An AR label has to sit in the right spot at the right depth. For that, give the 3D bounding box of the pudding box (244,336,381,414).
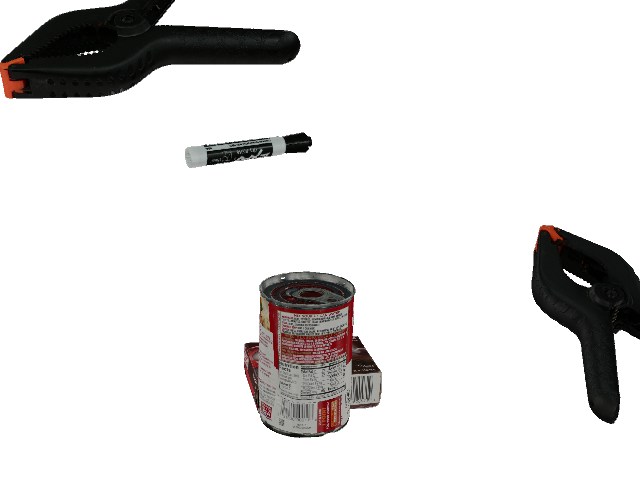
[{"bbox_3d":[-0.009,0.121,0.971,0.113,0.039,0.090,-1,17,-12],"label":"pudding box"}]

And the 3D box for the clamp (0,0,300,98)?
[{"bbox_3d":[-0.131,-0.146,0.789,0.209,0.036,0.165,-31,51,-31],"label":"clamp"}]

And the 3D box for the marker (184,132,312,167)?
[{"bbox_3d":[-0.064,-0.083,0.979,0.121,0.020,0.020,-10,4,-23],"label":"marker"}]

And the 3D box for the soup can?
[{"bbox_3d":[-0.010,0.081,0.765,0.068,0.102,0.068,1,18,-1],"label":"soup can"}]

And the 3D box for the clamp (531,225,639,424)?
[{"bbox_3d":[0.213,0.051,0.751,0.120,0.039,0.171,-3,45,-19],"label":"clamp"}]
